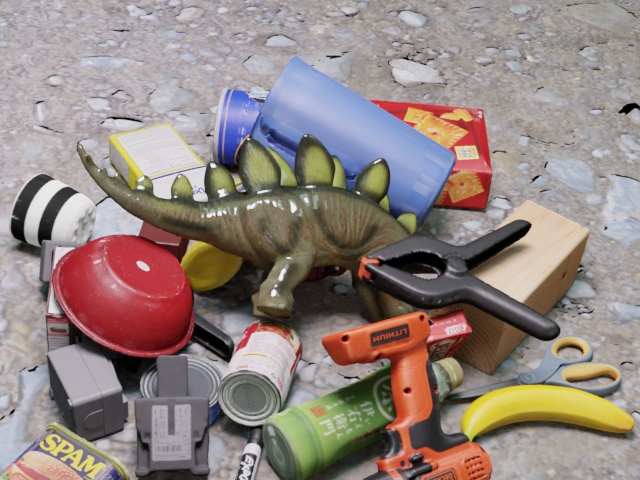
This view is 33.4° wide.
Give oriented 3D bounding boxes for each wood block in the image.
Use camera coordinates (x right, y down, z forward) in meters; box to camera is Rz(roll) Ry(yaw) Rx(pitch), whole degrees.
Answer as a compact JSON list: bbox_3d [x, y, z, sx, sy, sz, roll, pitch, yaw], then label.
[{"bbox_3d":[0.219,0.051,1.233,0.090,0.091,0.205,29,43,25],"label":"wood block"}]

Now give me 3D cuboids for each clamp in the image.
[{"bbox_3d":[0.146,0.029,1.139,0.210,0.036,0.164,8,44,-3],"label":"clamp"},{"bbox_3d":[-0.181,0.084,1.186,0.120,0.039,0.172,-8,38,-31],"label":"clamp"}]

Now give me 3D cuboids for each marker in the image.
[{"bbox_3d":[-0.071,0.226,1.034,0.020,0.020,0.121,9,38,5],"label":"marker"}]

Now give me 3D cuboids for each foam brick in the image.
[{"bbox_3d":[-0.187,0.000,1.282,0.053,0.051,0.078,7,38,1],"label":"foam brick"}]

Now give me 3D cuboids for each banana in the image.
[{"bbox_3d":[0.227,0.183,1.114,0.197,0.037,0.069,-6,58,-12],"label":"banana"}]

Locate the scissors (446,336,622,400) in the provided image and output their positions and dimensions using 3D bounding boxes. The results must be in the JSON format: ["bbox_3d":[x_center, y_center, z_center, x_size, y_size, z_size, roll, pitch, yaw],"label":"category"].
[{"bbox_3d":[0.231,0.142,1.179,0.201,0.016,0.096,1,37,-6],"label":"scissors"}]

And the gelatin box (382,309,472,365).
[{"bbox_3d":[0.113,0.112,1.144,0.073,0.089,0.030,-12,66,-20],"label":"gelatin box"}]

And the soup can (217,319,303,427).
[{"bbox_3d":[-0.061,0.136,1.097,0.068,0.068,0.102,11,28,7],"label":"soup can"}]

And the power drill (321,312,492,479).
[{"bbox_3d":[0.062,0.172,1.009,0.184,0.057,0.187,-14,87,-28],"label":"power drill"}]

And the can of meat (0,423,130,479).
[{"bbox_3d":[-0.240,0.229,0.982,0.102,0.057,0.083,24,45,23],"label":"can of meat"}]

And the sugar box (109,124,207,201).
[{"bbox_3d":[-0.200,-0.083,1.392,0.093,0.048,0.176,-17,47,-26],"label":"sugar box"}]

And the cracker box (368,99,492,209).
[{"bbox_3d":[0.121,-0.122,1.456,0.213,0.072,0.164,5,39,1],"label":"cracker box"}]

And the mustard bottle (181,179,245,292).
[{"bbox_3d":[-0.102,-0.023,1.290,0.058,0.096,0.191,42,36,-13],"label":"mustard bottle"}]

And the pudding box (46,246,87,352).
[{"bbox_3d":[-0.271,0.075,1.146,0.039,0.090,0.113,-2,39,-10],"label":"pudding box"}]

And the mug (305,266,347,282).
[{"bbox_3d":[-0.008,0.002,1.276,0.117,0.081,0.093,33,46,31],"label":"mug"}]

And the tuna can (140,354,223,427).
[{"bbox_3d":[-0.142,0.159,1.099,0.086,0.034,0.086,3,39,-3],"label":"tuna can"}]

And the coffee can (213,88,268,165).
[{"bbox_3d":[-0.067,-0.146,1.439,0.140,0.103,0.102,7,38,2],"label":"coffee can"}]

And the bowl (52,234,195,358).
[{"bbox_3d":[-0.194,0.045,1.115,0.162,0.055,0.162,24,33,-17],"label":"bowl"}]

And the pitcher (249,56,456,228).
[{"bbox_3d":[0.036,-0.109,1.309,0.243,0.145,0.149,29,78,3],"label":"pitcher"}]
